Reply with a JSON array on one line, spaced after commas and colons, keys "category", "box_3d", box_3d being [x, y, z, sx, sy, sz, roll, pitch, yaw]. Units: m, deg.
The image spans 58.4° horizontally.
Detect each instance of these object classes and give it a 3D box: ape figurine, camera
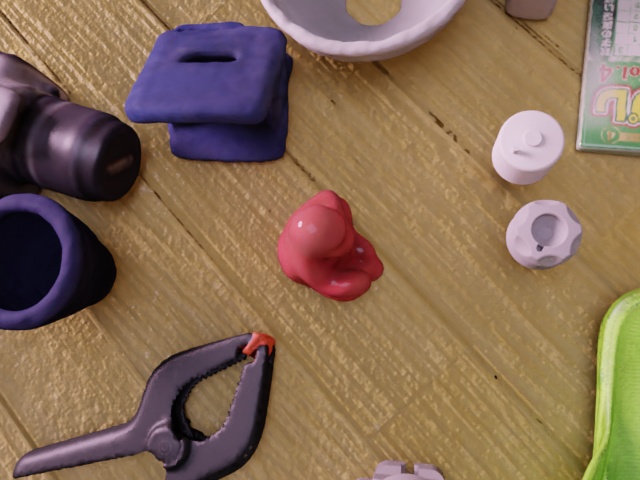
[{"category": "ape figurine", "box_3d": [0.004, 0.001, 0.390, 0.076, 0.092, 0.078, 1, 81, 10]}, {"category": "camera", "box_3d": [-0.219, -0.062, 0.432, 0.136, 0.101, 0.143, 17, 83, 12]}]

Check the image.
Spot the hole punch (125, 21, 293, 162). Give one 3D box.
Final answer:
[{"category": "hole punch", "box_3d": [-0.079, -0.117, 0.424, 0.108, 0.091, 0.101, 2, 81, 10]}]

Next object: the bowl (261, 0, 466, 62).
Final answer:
[{"category": "bowl", "box_3d": [0.037, -0.200, 0.428, 0.167, 0.075, 0.167, -1, 80, 9]}]

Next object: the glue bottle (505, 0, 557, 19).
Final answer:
[{"category": "glue bottle", "box_3d": [0.152, -0.218, 0.363, 0.037, 0.173, 0.078, 11, 82, 11]}]

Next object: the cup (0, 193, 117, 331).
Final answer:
[{"category": "cup", "box_3d": [-0.204, 0.027, 0.417, 0.117, 0.095, 0.091, -29, 77, 3]}]
